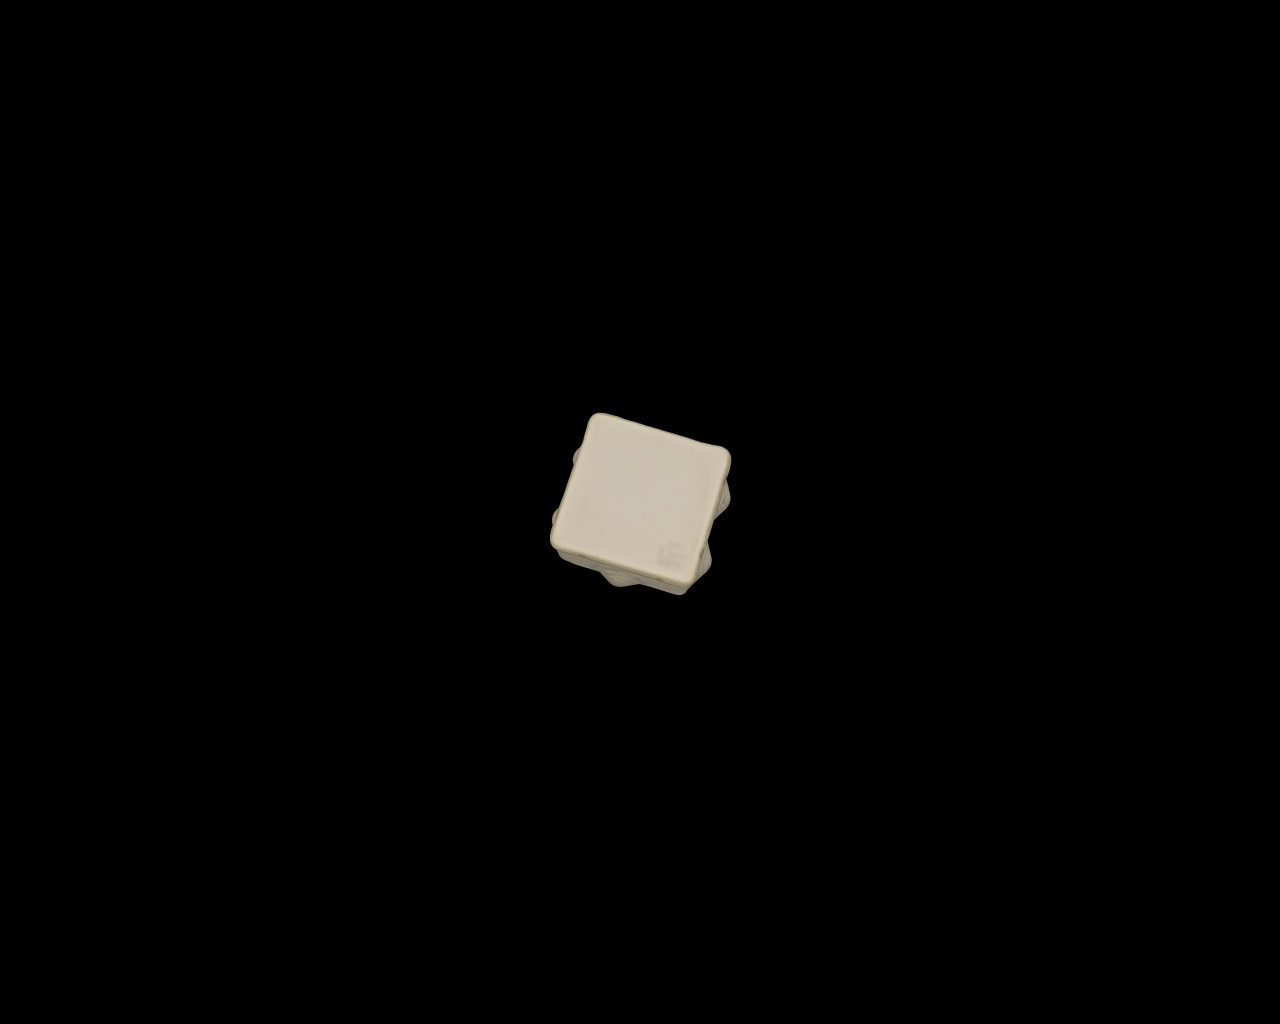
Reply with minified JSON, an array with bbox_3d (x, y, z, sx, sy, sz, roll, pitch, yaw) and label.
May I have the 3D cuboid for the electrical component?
[{"bbox_3d":[0.001,-0.003,0.650,0.100,0.100,0.048,17,-15,5],"label":"electrical component"}]
